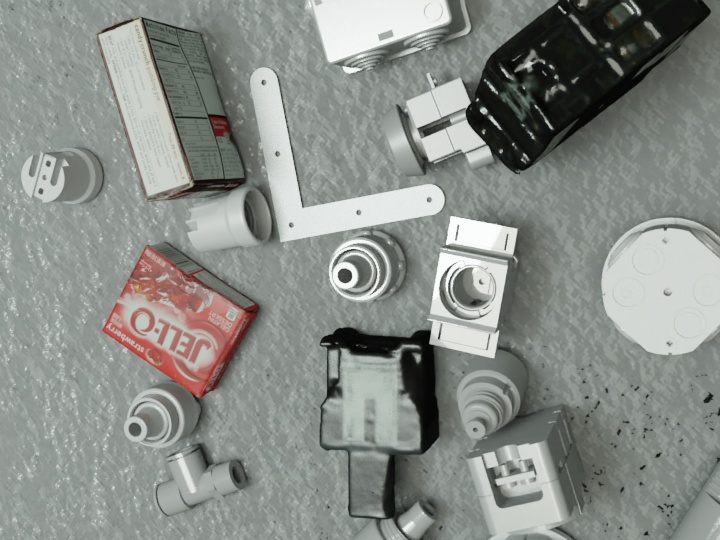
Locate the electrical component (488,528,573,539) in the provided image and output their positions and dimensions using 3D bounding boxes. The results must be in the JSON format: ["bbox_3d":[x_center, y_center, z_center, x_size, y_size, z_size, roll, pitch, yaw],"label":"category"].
[{"bbox_3d":[0.109,0.207,0.688,0.080,0.051,0.080,2,97,17],"label":"electrical component"}]

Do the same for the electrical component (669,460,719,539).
[{"bbox_3d":[0.222,0.150,0.649,0.043,0.043,0.081,30,104,12],"label":"electrical component"}]

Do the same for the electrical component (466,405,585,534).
[{"bbox_3d":[0.104,0.125,0.658,0.050,0.089,0.055,-17,92,18],"label":"electrical component"}]

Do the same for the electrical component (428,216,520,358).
[{"bbox_3d":[0.073,0.009,0.668,0.042,0.064,0.081,13,100,17],"label":"electrical component"}]

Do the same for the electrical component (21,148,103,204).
[{"bbox_3d":[-0.210,-0.066,0.756,0.040,0.046,0.040,2,97,17],"label":"electrical component"}]

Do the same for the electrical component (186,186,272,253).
[{"bbox_3d":[-0.089,-0.032,0.727,0.046,0.040,0.040,-11,93,23],"label":"electrical component"}]

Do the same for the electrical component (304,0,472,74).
[{"bbox_3d":[0.013,-0.179,0.671,0.100,0.048,0.099,-15,92,19],"label":"electrical component"}]

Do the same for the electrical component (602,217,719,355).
[{"bbox_3d":[0.184,0.010,0.640,0.080,0.051,0.080,2,97,17],"label":"electrical component"}]

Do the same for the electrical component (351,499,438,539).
[{"bbox_3d":[0.025,0.179,0.715,0.043,0.043,0.062,45,106,8],"label":"electrical component"}]

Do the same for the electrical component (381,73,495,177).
[{"bbox_3d":[0.047,-0.088,0.675,0.055,0.048,0.066,-22,90,11],"label":"electrical component"}]

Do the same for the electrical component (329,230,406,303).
[{"bbox_3d":[0.000,0.000,0.690,0.048,0.062,0.048,2,97,17],"label":"electrical component"}]

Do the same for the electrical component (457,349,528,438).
[{"bbox_3d":[0.080,0.080,0.670,0.040,0.078,0.040,7,114,16],"label":"electrical component"}]

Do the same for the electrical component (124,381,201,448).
[{"bbox_3d":[-0.141,0.103,0.747,0.043,0.062,0.043,2,97,17],"label":"electrical component"}]
